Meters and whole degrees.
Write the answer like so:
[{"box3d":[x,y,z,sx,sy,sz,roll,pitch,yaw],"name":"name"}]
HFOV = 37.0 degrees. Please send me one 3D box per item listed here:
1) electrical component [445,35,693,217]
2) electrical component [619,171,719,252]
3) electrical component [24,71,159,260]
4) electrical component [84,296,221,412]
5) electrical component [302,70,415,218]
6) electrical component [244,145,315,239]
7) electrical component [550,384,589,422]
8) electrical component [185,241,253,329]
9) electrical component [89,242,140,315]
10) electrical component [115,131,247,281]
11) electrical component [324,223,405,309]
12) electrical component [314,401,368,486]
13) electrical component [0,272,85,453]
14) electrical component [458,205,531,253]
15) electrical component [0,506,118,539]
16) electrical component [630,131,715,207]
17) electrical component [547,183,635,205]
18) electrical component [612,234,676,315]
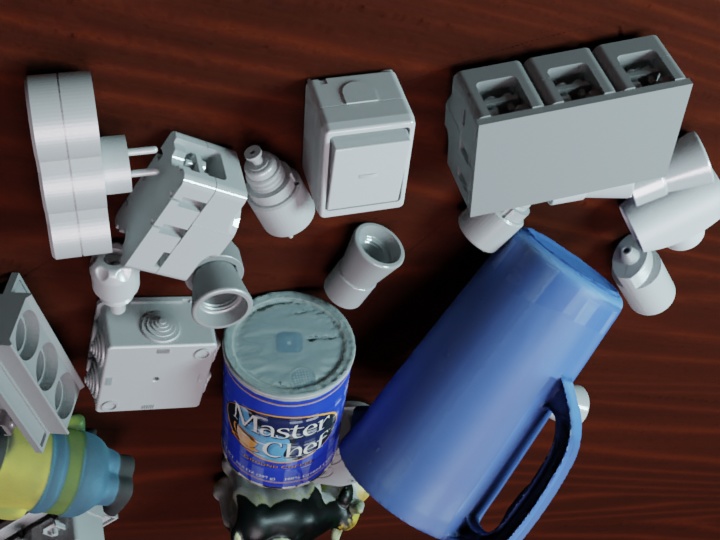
[{"box3d":[0.141,-0.103,0.750,0.150,0.061,0.089,-12,141,-9],"name":"electrical component"},{"box3d":[0.263,-0.042,0.889,0.077,0.043,0.079,-27,141,10],"name":"electrical component"},{"box3d":[-0.164,-0.065,0.677,0.074,0.052,0.138,-8,141,-14],"name":"electrical component"},{"box3d":[-0.163,0.067,0.840,0.100,0.048,0.099,0,138,-22],"name":"electrical component"},{"box3d":[-0.002,-0.077,0.723,0.062,0.061,0.096,-9,141,-13],"name":"electrical component"},{"box3d":[-0.060,-0.056,0.740,0.040,0.040,0.078,-22,141,4],"name":"electrical component"},{"box3d":[0.189,0.129,1.068,0.065,0.044,0.044,17,130,-31],"name":"electrical component"},{"box3d":[-0.105,0.008,0.787,0.045,0.055,0.045,-12,141,-10],"name":"electrical component"},{"box3d":[-0.176,0.010,0.777,0.035,0.035,0.061,-7,143,-15],"name":"electrical component"},{"box3d":[-0.118,-0.041,0.727,0.056,0.050,0.089,15,131,-35],"name":"electrical component"},{"box3d":[0.000,0.000,0.834,0.044,0.044,0.065,8,139,-30],"name":"electrical component"},{"box3d":[-0.018,0.163,1.013,0.080,0.051,0.080,-11,141,-9],"name":"electrical component"},{"box3d":[-0.256,0.069,0.790,0.063,0.078,0.121,2,143,9],"name":"electrical component"},{"box3d":[0.110,-0.048,0.821,0.040,0.040,0.078,18,129,-38],"name":"electrical component"},{"box3d":[-0.297,0.256,1.000,0.121,0.063,0.079,-31,140,15],"name":"electrical component"},{"box3d":[0.237,-0.076,0.840,0.065,0.044,0.044,-22,142,11],"name":"electrical component"},{"box3d":[0.170,-0.071,0.818,0.065,0.044,0.044,-10,141,-3],"name":"electrical component"},{"box3d":[0.242,0.002,0.933,0.043,0.043,0.081,-29,140,13],"name":"electrical component"}]
